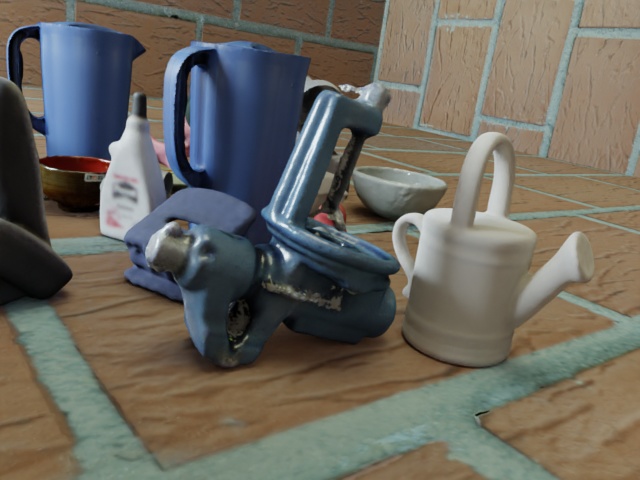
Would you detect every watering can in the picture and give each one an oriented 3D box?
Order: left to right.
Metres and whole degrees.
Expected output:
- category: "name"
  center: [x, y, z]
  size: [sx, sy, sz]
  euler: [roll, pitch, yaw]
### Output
- category: "watering can"
  center: [0.145, 0.005, 0.503]
  size: [0.172, 0.194, 0.101]
  euler: [13, 17, 15]

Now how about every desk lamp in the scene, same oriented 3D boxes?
- category: "desk lamp"
  center: [-0.032, -0.248, 1.247]
  size: [0.118, 0.213, 0.202]
  euler: [2, 17, -21]

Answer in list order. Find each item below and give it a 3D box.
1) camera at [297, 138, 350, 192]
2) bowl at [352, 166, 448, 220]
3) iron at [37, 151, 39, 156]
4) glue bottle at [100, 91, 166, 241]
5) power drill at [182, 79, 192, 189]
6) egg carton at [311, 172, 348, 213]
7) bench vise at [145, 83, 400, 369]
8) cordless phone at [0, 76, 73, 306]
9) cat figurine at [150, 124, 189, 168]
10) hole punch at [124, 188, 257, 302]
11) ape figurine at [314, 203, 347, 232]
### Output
- category: "camera"
  center: [-0.014, -0.149, 1.121]
  size: [0.143, 0.101, 0.136]
  euler: [6, 16, -6]
- category: "bowl"
  center: [0.132, -0.077, 0.990]
  size: [0.167, 0.075, 0.167]
  euler: [8, 16, -2]
- category: "iron"
  center: [-0.485, -0.153, 0.824]
  size: [0.118, 0.141, 0.258]
  euler: [10, 16, 5]
- category: "glue bottle"
  center: [-0.214, -0.083, 0.664]
  size: [0.078, 0.173, 0.037]
  euler: [12, 17, 12]
- category: "power drill"
  center: [-0.173, -0.158, 0.875]
  size: [0.076, 0.208, 0.229]
  euler: [5, 16, -11]
- category: "egg carton"
  center: [-0.036, -0.082, 0.935]
  size: [0.151, 0.069, 0.107]
  euler: [-2, 19, -33]
- category: "bench vise"
  center: [-0.015, -0.013, 0.437]
  size: [0.208, 0.220, 0.121]
  euler: [-8, 23, -44]
- category: "cordless phone"
  center: [-0.282, -0.047, 0.483]
  size: [0.147, 0.185, 0.094]
  euler: [16, 18, 26]
- category: "cat figurine"
  center: [-0.269, -0.179, 1.064]
  size: [0.128, 0.118, 0.067]
  euler: [7, 16, -5]
- category: "hole punch"
  center: [-0.127, 0.001, 0.564]
  size: [0.108, 0.091, 0.101]
  euler: [16, 18, 25]
- category: "ape figurine"
  center: [0.006, 0.002, 0.626]
  size: [0.077, 0.092, 0.076]
  euler: [9, 16, 3]
